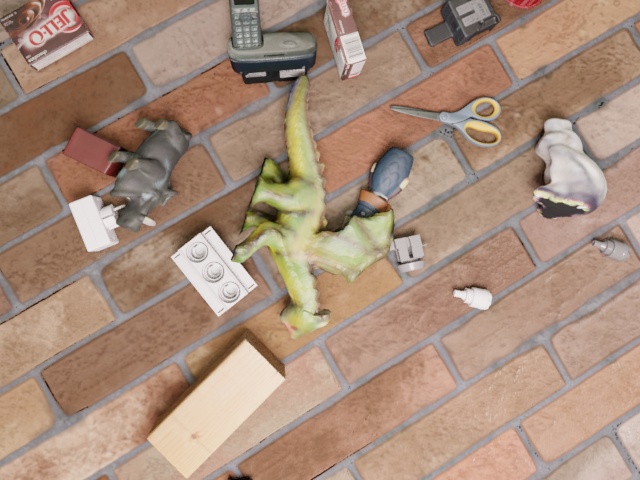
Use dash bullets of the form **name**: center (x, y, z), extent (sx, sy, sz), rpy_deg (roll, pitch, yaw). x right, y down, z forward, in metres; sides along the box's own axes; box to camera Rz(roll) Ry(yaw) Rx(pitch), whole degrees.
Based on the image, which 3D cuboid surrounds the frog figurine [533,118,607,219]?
- **frog figurine**: center (0.423, -0.124, 0.867), extent (0.136, 0.123, 0.161), rpy_deg (27, 76, -36)

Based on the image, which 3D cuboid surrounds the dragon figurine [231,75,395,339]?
- **dragon figurine**: center (0.003, -0.042, 0.827), extent (0.242, 0.122, 0.411), rpy_deg (20, 88, -4)
